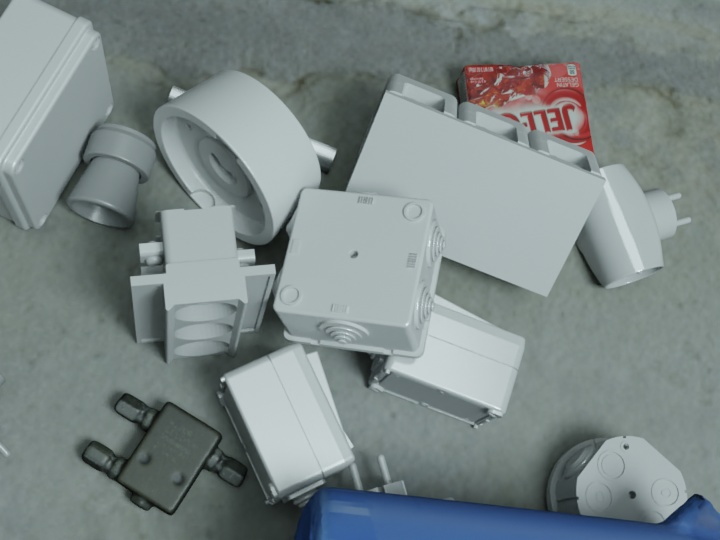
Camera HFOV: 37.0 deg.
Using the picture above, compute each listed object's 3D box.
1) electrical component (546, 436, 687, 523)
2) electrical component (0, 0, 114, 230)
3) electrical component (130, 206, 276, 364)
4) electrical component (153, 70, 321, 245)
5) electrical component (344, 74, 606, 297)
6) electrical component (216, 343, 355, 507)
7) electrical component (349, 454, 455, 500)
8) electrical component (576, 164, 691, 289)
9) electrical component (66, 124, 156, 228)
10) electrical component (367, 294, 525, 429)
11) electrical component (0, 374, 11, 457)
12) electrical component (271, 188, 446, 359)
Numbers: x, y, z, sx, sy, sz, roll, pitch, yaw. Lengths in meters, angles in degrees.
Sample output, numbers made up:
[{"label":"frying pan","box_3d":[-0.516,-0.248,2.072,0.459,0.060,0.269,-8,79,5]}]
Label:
[{"label":"electrical component","box_3d":[0.165,0.147,0.693,0.080,0.051,0.080,3,74,-10]},{"label":"electrical component","box_3d":[-0.206,-0.095,0.665,0.056,0.108,0.108,26,71,1]},{"label":"electrical component","box_3d":[-0.097,0.010,0.647,0.079,0.121,0.063,-5,72,-12]},{"label":"electrical component","box_3d":[-0.073,-0.076,0.687,0.108,0.108,0.060,45,66,4]},{"label":"electrical component","box_3d":[0.072,-0.058,0.713,0.150,0.061,0.089,21,114,-4]},{"label":"electrical component","box_3d":[-0.041,0.100,0.663,0.061,0.061,0.096,-23,79,-16]},{"label":"electrical component","box_3d":[0.014,0.153,0.665,0.083,0.047,0.075,-14,77,-14]},{"label":"electrical component","box_3d":[0.194,-0.034,0.753,0.079,0.044,0.077,-15,77,-14]},{"label":"electrical component","box_3d":[-0.160,-0.061,0.697,0.045,0.045,0.055,17,72,-5]},{"label":"electrical component","box_3d":[0.050,0.054,0.693,0.096,0.061,0.061,21,72,-4]},{"label":"electrical component","box_3d":[-0.243,0.089,0.640,0.079,0.043,0.077,45,72,4]},{"label":"electrical component","box_3d":[0.000,0.000,0.653,0.100,0.048,0.099,6,67,14]}]
